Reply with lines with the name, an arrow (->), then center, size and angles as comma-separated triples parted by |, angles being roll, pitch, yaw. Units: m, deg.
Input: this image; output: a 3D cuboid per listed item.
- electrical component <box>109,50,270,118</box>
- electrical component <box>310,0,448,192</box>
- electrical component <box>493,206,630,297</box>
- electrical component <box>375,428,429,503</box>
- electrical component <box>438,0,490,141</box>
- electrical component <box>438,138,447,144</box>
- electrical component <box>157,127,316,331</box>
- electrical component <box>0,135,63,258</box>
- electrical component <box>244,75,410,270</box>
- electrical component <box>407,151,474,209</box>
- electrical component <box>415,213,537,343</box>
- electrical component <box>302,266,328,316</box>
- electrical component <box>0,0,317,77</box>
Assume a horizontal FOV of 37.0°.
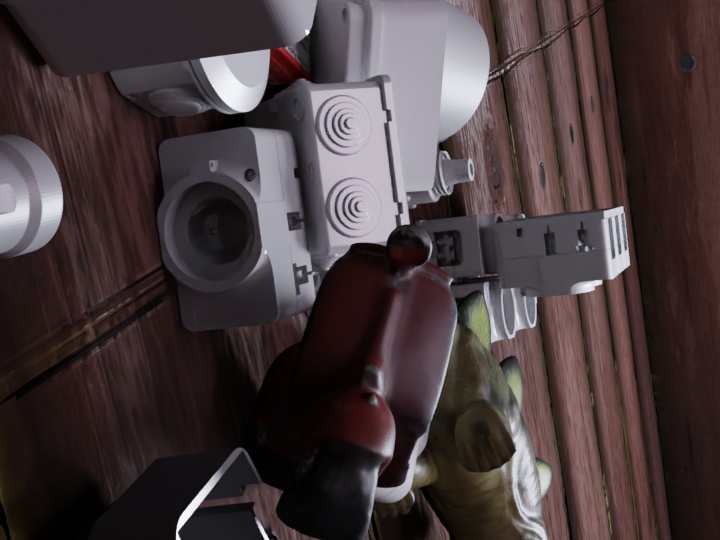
electrical component -> -0.076, -0.108, 0.482 | 0.080, 0.051, 0.080 | -6, 90, -70
electrical component -> 0.006, -0.105, 0.625 | 0.078, 0.057, 0.113 | -133, -138, -60
electrical component -> 0.174, -0.016, 0.911 | 0.150, 0.089, 0.061 | -14, 98, -70
electrical component -> 0.007, 0.086, 0.637 | 0.059, 0.054, 0.095 | 43, 55, -62
electrical component -> 0.035, -0.132, 0.701 | 0.064, 0.099, 0.099 | 7, 76, -41
electrical component -> 0.049, -0.130, 0.846 | 0.055, 0.045, 0.045 | 55, 35, -54
electrical component -> -0.059, -0.019, 0.507 | 0.056, 0.050, 0.089 | -16, 99, -70
electrical component -> -0.125, -0.021, 0.342 | 0.046, 0.040, 0.040 | -26, 109, -63
electrical component -> -0.020, -0.050, 0.562 | 0.048, 0.100, 0.099 | -8, 93, -28
electrical component -> 0.055, -0.073, 0.820 | 0.048, 0.062, 0.048 | -6, 90, -70
electrical component -> 0.109, 0.005, 0.952 | 0.186, 0.060, 0.105 | -8, 92, -70
electrical component -> 0.000, 0.000, 0.654 | 0.058, 0.057, 0.078 | -30, 113, -69
electrical component -> -0.074, -0.124, 0.401 | 0.057, 0.113, 0.078 | 63, 28, -51
